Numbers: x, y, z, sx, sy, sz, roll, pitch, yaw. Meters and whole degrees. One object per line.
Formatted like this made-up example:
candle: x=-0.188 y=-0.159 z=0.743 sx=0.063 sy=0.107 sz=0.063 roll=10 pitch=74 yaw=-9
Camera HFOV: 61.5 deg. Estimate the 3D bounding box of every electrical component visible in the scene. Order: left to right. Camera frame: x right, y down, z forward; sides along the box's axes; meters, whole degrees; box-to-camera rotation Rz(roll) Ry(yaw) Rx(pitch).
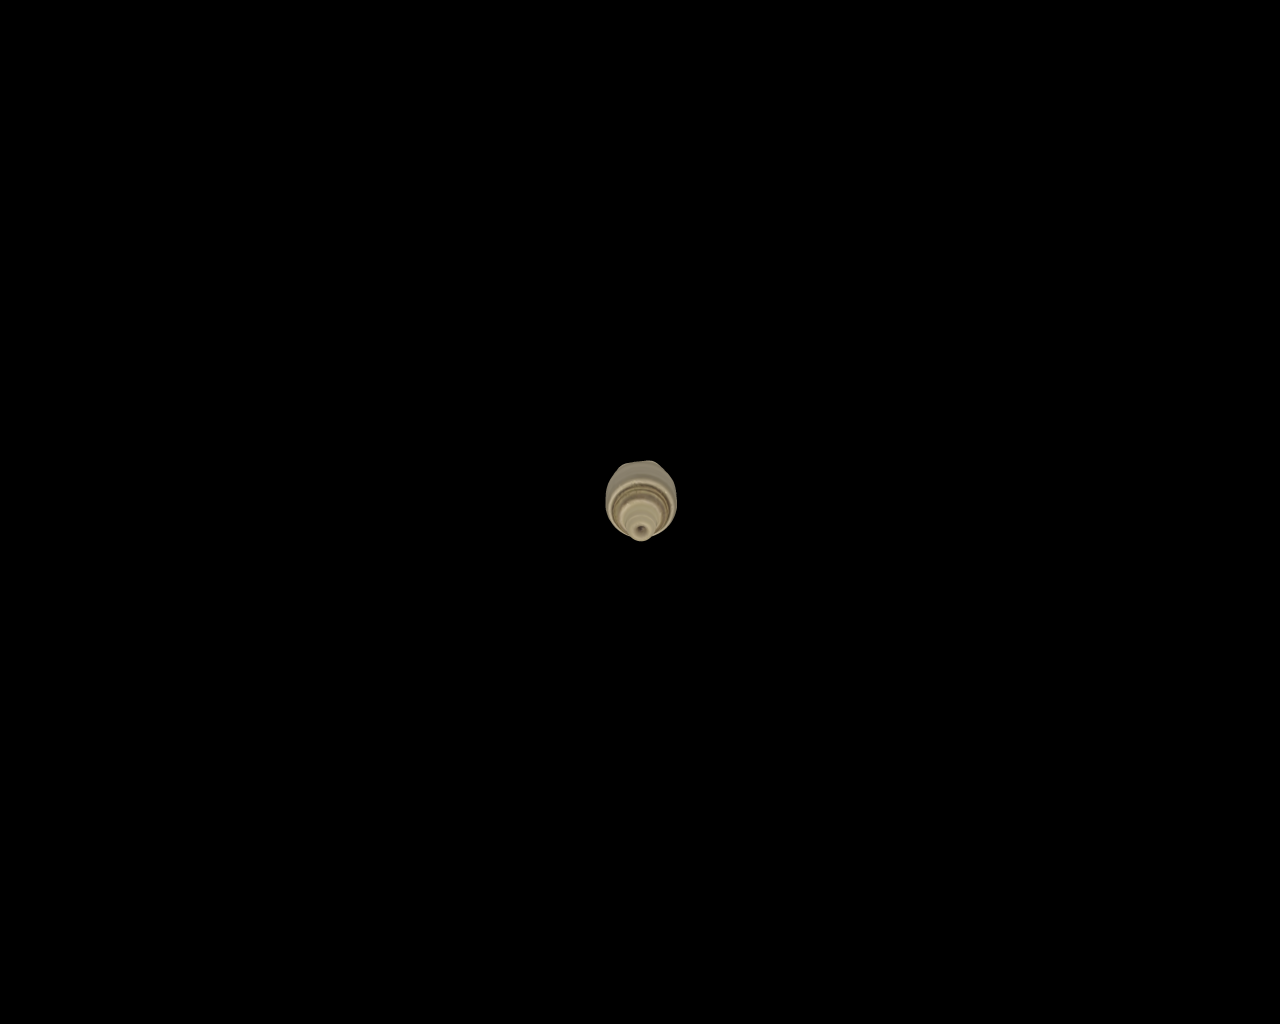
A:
electrical component: x=0.001 y=-0.003 z=0.650 sx=0.043 sy=0.043 sz=0.062 roll=0 pitch=28 yaw=0
